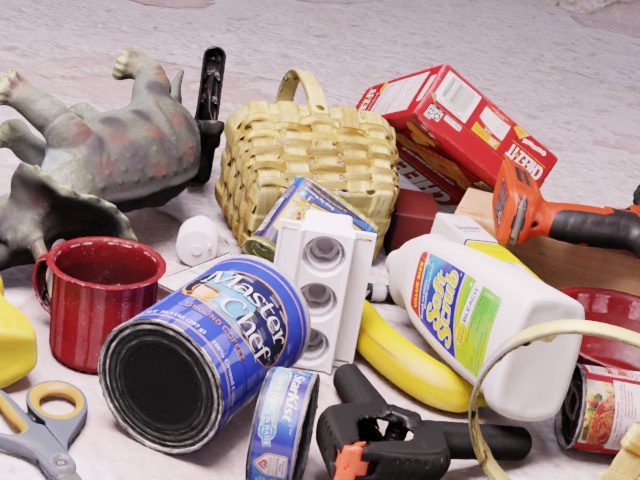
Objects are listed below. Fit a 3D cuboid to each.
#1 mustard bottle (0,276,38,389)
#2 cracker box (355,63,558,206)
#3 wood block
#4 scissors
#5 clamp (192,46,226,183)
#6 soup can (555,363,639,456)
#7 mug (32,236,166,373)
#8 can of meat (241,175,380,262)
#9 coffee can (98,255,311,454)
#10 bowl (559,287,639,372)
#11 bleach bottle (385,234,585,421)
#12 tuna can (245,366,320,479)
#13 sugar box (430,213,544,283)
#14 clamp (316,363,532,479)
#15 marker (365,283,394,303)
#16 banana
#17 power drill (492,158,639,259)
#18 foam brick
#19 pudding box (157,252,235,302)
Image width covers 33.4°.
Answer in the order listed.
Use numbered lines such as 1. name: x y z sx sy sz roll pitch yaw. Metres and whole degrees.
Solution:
1. mustard bottle: -0.294 0.051 0.836 0.096 0.058 0.192 -13 31 -27
2. cracker box: 0.137 -0.108 1.186 0.164 0.072 0.214 37 -10 -16
3. wood block: 0.233 0.024 1.067 0.206 0.090 0.090 15 24 12
4. scissors: -0.165 0.145 0.724 0.202 0.016 0.096 25 27 32
5. clamp: -0.126 -0.113 1.173 0.039 0.172 0.120 8 45 -6
6. soup can: 0.244 0.137 0.837 0.102 0.068 0.068 9 23 -3
7. mug: -0.183 0.049 0.854 0.117 0.081 0.093 19 25 20
8. can of meat: -0.007 0.001 0.983 0.102 0.057 0.084 36 69 -5
9. coffee can: -0.082 0.081 0.794 0.103 0.103 0.140 19 25 20
10. bowl: 0.265 0.102 0.943 0.162 0.055 0.162 8 23 -4
11. bleach bottle: 0.117 0.058 0.891 0.068 0.102 0.251 12 8 -24
12. tuna can: -0.025 0.130 0.726 0.034 0.086 0.086 11 23 7
13. sugar box: 0.146 0.052 0.962 0.048 0.093 0.176 7 23 -22
14. clamp: 0.047 0.134 0.763 0.165 0.036 0.209 19 9 27
15. marker: 0.031 0.048 1.021 0.121 0.020 0.020 5 24 -11
16. banana: 0.067 0.097 0.908 0.069 0.037 0.198 20 12 -47
17. power drill: 0.259 -0.027 1.003 0.187 0.057 0.184 10 23 2
18. foam brick: 0.098 -0.017 1.157 0.051 0.053 0.078 7 24 -6
19. pudding box: -0.082 0.053 0.941 0.090 0.039 0.113 22 24 29
